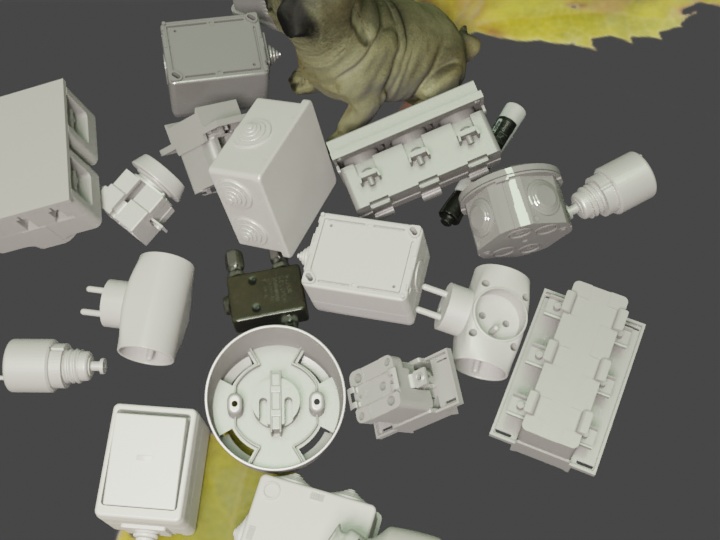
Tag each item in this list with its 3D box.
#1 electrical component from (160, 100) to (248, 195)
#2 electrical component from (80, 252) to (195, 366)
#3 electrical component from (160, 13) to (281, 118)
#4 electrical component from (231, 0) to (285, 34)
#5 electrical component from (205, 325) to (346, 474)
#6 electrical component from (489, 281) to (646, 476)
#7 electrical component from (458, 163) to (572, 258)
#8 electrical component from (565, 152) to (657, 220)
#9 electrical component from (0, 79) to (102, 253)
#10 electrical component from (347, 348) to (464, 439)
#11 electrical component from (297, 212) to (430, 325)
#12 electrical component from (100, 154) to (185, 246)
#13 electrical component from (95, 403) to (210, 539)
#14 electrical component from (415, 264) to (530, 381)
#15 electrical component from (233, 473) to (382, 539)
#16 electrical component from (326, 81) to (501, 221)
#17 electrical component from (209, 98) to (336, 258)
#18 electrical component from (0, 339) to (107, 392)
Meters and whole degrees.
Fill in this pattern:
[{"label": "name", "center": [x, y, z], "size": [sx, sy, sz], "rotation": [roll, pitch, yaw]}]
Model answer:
[{"label": "electrical component", "center": [-0.117, -0.096, 0.855], "size": [0.042, 0.081, 0.063], "rotation": [-21, 93, -43]}, {"label": "electrical component", "center": [-0.172, 0.028, 0.820], "size": [0.079, 0.044, 0.077], "rotation": [7, 67, 5]}, {"label": "electrical component", "center": [-0.114, -0.169, 0.896], "size": [0.096, 0.061, 0.061], "rotation": [-8, 66, -10]}, {"label": "electrical component", "center": [-0.058, -0.256, 0.934], "size": [0.100, 0.048, 0.099], "rotation": [22, 70, 12]}, {"label": "electrical component", "center": [-0.060, 0.096, 0.771], "size": [0.099, 0.064, 0.099], "rotation": [1, 69, -2]}, {"label": "electrical component", "center": [0.152, 0.075, 0.774], "size": [0.079, 0.063, 0.121], "rotation": [20, 69, 11]}, {"label": "electrical component", "center": [0.119, -0.045, 0.819], "size": [0.080, 0.080, 0.051], "rotation": [-12, 72, -3]}, {"label": "electrical component", "center": [0.195, -0.062, 0.843], "size": [0.078, 0.040, 0.040], "rotation": [-27, 68, -9]}, {"label": "electrical component", "center": [-0.299, -0.065, 0.839], "size": [0.186, 0.060, 0.105], "rotation": [-14, 66, 10]}, {"label": "electrical component", "center": [0.029, 0.087, 0.767], "size": [0.081, 0.064, 0.042], "rotation": [-31, 59, 36]}, {"label": "electrical component", "center": [0.000, 0.000, 0.818], "size": [0.096, 0.061, 0.061], "rotation": [9, 67, 15]}, {"label": "electrical component", "center": [-0.173, -0.058, 0.857], "size": [0.066, 0.048, 0.055], "rotation": [37, 81, 17]}, {"label": "electrical component", "center": [-0.147, 0.146, 0.758], "size": [0.062, 0.061, 0.096], "rotation": [4, 67, 4]}, {"label": "electrical component", "center": [0.081, 0.033, 0.800], "size": [0.079, 0.044, 0.077], "rotation": [19, 68, -6]}, {"label": "electrical component", "center": [-0.039, 0.195, 0.739], "size": [0.100, 0.048, 0.099], "rotation": [14, 69, 8]}, {"label": "electrical component", "center": [0.044, -0.089, 0.834], "size": [0.121, 0.078, 0.063], "rotation": [-23, 79, 2]}, {"label": "electrical component", "center": [-0.066, -0.072, 0.824], "size": [0.048, 0.099, 0.099], "rotation": [11, 53, 25]}, {"label": "electrical component", "center": [-0.230, 0.072, 0.806], "size": [0.078, 0.040, 0.040], "rotation": [0, 67, 3]}]
